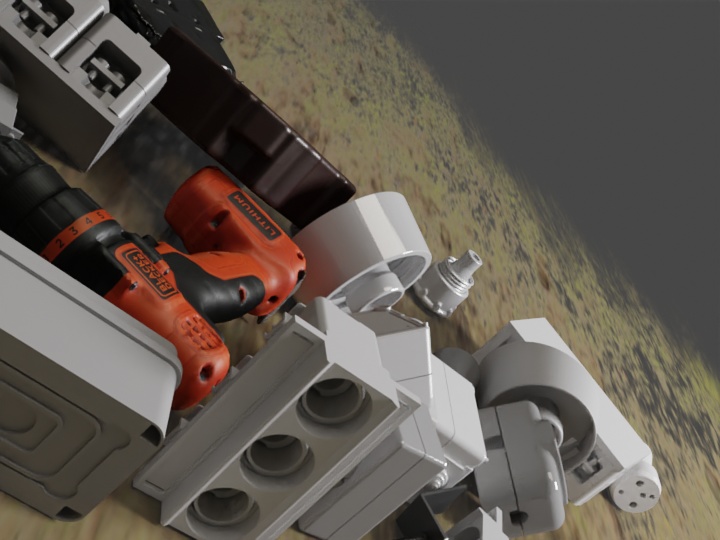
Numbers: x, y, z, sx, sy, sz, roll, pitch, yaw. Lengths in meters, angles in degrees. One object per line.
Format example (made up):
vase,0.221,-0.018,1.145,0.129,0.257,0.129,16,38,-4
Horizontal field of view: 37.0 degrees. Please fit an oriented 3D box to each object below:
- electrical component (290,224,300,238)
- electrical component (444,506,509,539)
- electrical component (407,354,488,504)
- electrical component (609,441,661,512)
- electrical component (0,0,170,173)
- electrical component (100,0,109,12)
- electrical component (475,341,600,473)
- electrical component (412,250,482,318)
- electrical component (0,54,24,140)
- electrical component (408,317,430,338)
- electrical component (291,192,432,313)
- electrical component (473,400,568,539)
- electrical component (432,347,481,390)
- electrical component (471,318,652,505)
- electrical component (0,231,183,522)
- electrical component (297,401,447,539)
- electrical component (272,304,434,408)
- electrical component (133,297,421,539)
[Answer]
electrical component,-0.019,-0.024,0.853,0.055,0.048,0.066,23,31,-30
electrical component,0.079,0.190,0.660,0.064,0.042,0.081,45,22,-12
electrical component,0.038,0.105,0.705,0.061,0.062,0.096,37,23,-22
electrical component,0.245,0.185,0.969,0.045,0.045,0.055,40,22,-14
electrical component,-0.196,-0.143,0.652,0.150,0.089,0.061,42,63,-10
electrical component,-0.211,-0.179,0.735,0.095,0.054,0.059,65,21,-4
electrical component,0.136,0.109,0.835,0.099,0.099,0.064,41,28,-13
electrical component,0.081,0.008,0.955,0.048,0.062,0.048,38,23,-19
electrical component,-0.222,-0.096,0.608,0.066,0.048,0.055,32,33,-32
electrical component,0.031,0.068,0.784,0.048,0.048,0.062,31,32,-34
electrical component,0.000,0.000,0.767,0.108,0.108,0.060,3,53,-60
electrical component,0.110,0.139,0.757,0.095,0.059,0.053,-95,171,-58
electrical component,0.064,0.091,0.809,0.044,0.044,0.065,45,26,-4
electrical component,0.166,0.119,0.916,0.150,0.062,0.089,54,23,18
electrical component,-0.142,0.045,0.460,0.113,0.078,0.057,37,26,-22
electrical component,-0.011,0.102,0.592,0.076,0.083,0.047,31,26,-34
electrical component,-0.011,0.063,0.648,0.096,0.061,0.062,-10,13,-23
electrical component,-0.042,0.076,0.528,0.079,0.121,0.063,36,21,-25
